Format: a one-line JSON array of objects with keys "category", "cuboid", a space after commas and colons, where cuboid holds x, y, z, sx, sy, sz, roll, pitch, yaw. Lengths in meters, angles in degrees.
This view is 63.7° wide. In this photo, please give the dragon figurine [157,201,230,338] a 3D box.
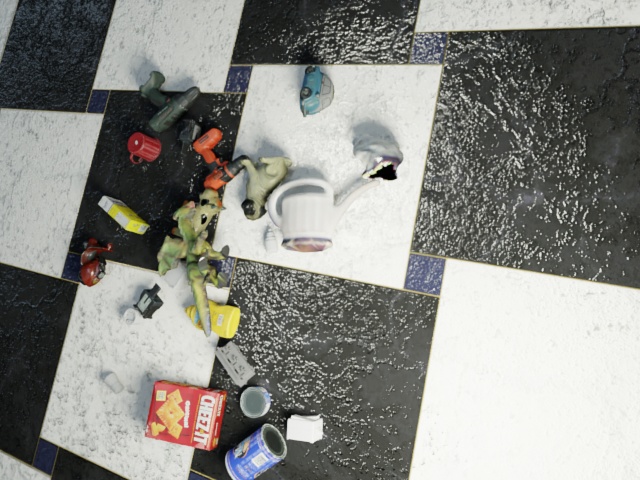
[{"category": "dragon figurine", "cuboid": [-0.414, 0.081, 1.612, 0.243, 0.122, 0.411, 4, 87, 34]}]

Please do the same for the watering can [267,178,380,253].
[{"category": "watering can", "cuboid": [0.005, -0.076, 1.503, 0.347, 0.103, 0.226, -3, 79, 18]}]

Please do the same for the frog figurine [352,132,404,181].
[{"category": "frog figurine", "cuboid": [0.160, -0.256, 1.467, 0.138, 0.120, 0.162, -10, 62, -11]}]
